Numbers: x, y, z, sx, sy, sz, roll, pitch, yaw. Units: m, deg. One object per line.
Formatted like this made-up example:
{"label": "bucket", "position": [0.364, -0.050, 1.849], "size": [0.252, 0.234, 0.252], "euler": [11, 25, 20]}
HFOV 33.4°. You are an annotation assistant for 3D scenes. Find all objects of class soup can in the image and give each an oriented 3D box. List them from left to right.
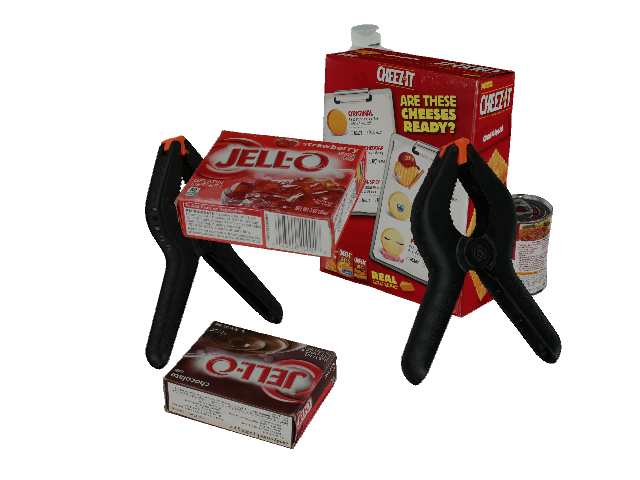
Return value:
{"label": "soup can", "position": [0.234, 0.006, 1.246], "size": [0.068, 0.102, 0.068], "euler": [-2, 30, 1]}

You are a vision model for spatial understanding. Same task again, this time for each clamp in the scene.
{"label": "clamp", "position": [-0.109, 0.005, 1.017], "size": [0.036, 0.210, 0.164], "euler": [-8, 0, 44]}
{"label": "clamp", "position": [0.096, 0.018, 0.743], "size": [0.120, 0.171, 0.039], "euler": [-15, -3, -25]}

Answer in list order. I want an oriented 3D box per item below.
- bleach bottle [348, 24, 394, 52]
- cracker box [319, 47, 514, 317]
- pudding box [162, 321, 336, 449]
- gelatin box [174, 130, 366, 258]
{"label": "bleach bottle", "position": [0.045, -0.108, 1.167], "size": [0.102, 0.251, 0.068], "euler": [-8, 25, -10]}
{"label": "cracker box", "position": [0.084, -0.057, 0.968], "size": [0.164, 0.214, 0.071], "euler": [17, 25, 36]}
{"label": "pudding box", "position": [-0.054, 0.112, 0.841], "size": [0.114, 0.039, 0.090], "euler": [11, 29, 18]}
{"label": "gelatin box", "position": [-0.026, -0.028, 0.592], "size": [0.089, 0.030, 0.073], "euler": [8, 38, 15]}
